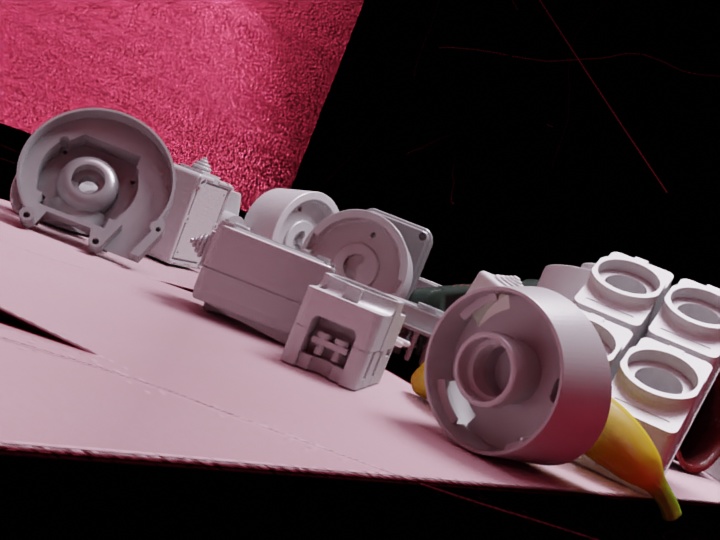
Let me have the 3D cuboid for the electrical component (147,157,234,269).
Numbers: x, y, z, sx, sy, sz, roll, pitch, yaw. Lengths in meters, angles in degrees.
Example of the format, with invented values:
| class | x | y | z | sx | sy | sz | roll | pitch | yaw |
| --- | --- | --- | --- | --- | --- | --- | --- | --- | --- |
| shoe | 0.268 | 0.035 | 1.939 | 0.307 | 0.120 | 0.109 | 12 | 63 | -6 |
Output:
| class | x | y | z | sx | sy | sz | roll | pitch | yaw |
| --- | --- | --- | --- | --- | --- | --- | --- | --- | --- |
| electrical component | -0.159 | -0.056 | 0.940 | 0.061 | 0.096 | 0.062 | 21 | 2 | 21 |

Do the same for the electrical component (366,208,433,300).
| class | x | y | z | sx | sy | sz | roll | pitch | yaw |
| --- | --- | --- | --- | --- | --- | --- | --- | --- | --- |
| electrical component | 0.023 | 0.000 | 1.123 | 0.078 | 0.113 | 0.057 | 22 | -1 | 8 |

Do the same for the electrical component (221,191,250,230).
| class | x | y | z | sx | sy | sz | roll | pitch | yaw |
| --- | --- | --- | --- | --- | --- | --- | --- | --- | --- |
| electrical component | -0.138 | -0.041 | 1.048 | 0.079 | 0.077 | 0.043 | 24 | 3 | 36 |

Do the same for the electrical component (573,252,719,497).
| class | x | y | z | sx | sy | sz | roll | pitch | yaw |
| --- | --- | --- | --- | --- | --- | --- | --- | --- | --- |
| electrical component | 0.187 | 0.059 | 0.738 | 0.105 | 0.060 | 0.186 | 24 | 35 | 21 |

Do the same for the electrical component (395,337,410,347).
| class | x | y | z | sx | sy | sz | roll | pitch | yaw |
| --- | --- | --- | --- | --- | --- | --- | --- | --- | --- |
| electrical component | 0.001 | 0.040 | 0.793 | 0.077 | 0.047 | 0.066 | 24 | 4 | 18 |

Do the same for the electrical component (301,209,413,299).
| class | x | y | z | sx | sy | sz | roll | pitch | yaw |
| --- | --- | --- | --- | --- | --- | --- | --- | --- | --- |
| electrical component | 0.000 | 0.000 | 1.046 | 0.108 | 0.108 | 0.060 | 22 | -4 | 16 |

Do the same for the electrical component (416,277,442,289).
| class | x | y | z | sx | sy | sz | roll | pitch | yaw |
| --- | --- | --- | --- | --- | --- | --- | --- | --- | --- |
| electrical component | 0.078 | 0.045 | 1.246 | 0.108 | 0.060 | 0.108 | 21 | 2 | -1 |

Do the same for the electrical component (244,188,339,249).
| class | x | y | z | sx | sy | sz | roll | pitch | yaw |
| --- | --- | --- | --- | --- | --- | --- | --- | --- | --- |
| electrical component | -0.075 | -0.031 | 1.089 | 0.060 | 0.108 | 0.108 | 16 | -2 | 37 |

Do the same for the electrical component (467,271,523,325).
| class | x | y | z | sx | sy | sz | roll | pitch | yaw |
| --- | --- | --- | --- | --- | --- | --- | --- | --- | --- |
| electrical component | 0.110 | 0.055 | 0.824 | 0.100 | 0.099 | 0.048 | 20 | 16 | -43 |

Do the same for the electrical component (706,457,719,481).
| class | x | y | z | sx | sy | sz | roll | pitch | yaw |
| --- | --- | --- | --- | --- | --- | --- | --- | --- | --- |
| electrical component | 0.357 | 0.144 | 0.909 | 0.060 | 0.105 | 0.186 | 22 | 2 | -2 |

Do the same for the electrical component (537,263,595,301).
| class | x | y | z | sx | sy | sz | roll | pitch | yaw |
| --- | --- | --- | --- | --- | --- | --- | --- | --- | --- |
| electrical component | 0.198 | 0.029 | 0.904 | 0.108 | 0.060 | 0.108 | 18 | -8 | 3 |

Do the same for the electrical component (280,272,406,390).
| class | x | y | z | sx | sy | sz | roll | pitch | yaw |
| --- | --- | --- | --- | --- | --- | --- | --- | --- | --- |
| electrical component | -0.007 | 0.037 | 0.669 | 0.050 | 0.055 | 0.089 | 22 | 2 | 11 |

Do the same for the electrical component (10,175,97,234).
| class | x | y | z | sx | sy | sz | roll | pitch | yaw |
| --- | --- | --- | --- | --- | --- | --- | --- | --- | --- |
| electrical component | -0.228 | -0.052 | 0.868 | 0.079 | 0.044 | 0.077 | 23 | 3 | 41 |

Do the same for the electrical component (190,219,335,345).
| class | x | y | z | sx | sy | sz | roll | pitch | yaw |
| --- | --- | --- | --- | --- | --- | --- | --- | --- | --- |
| electrical component | -0.072 | 0.006 | 0.718 | 0.096 | 0.061 | 0.062 | 22 | 2 | -6 |

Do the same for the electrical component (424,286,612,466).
| class | x | y | z | sx | sy | sz | roll | pitch | yaw |
| --- | --- | --- | --- | --- | --- | --- | --- | --- | --- |
| electrical component | 0.086 | 0.057 | 0.588 | 0.099 | 0.099 | 0.064 | 23 | 9 | 42 |
